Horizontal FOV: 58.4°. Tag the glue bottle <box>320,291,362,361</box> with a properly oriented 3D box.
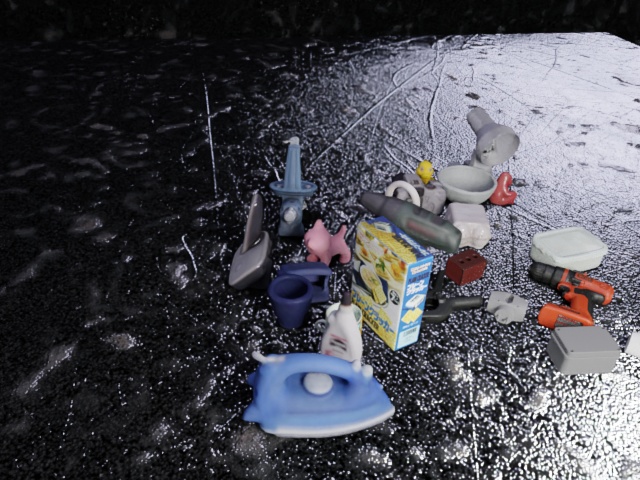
[{"bbox_3d":[0.042,0.161,1.042,0.078,0.173,0.037,16,36,18],"label":"glue bottle"}]

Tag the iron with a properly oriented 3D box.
[{"bbox_3d":[0.003,0.239,0.951,0.258,0.141,0.118,1,34,-3],"label":"iron"}]

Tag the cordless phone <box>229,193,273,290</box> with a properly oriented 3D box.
[{"bbox_3d":[-0.151,0.004,1.245,0.094,0.185,0.147,1,34,-4],"label":"cordless phone"}]

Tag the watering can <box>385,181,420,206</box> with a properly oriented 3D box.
[{"bbox_3d":[0.182,-0.044,1.337,0.100,0.194,0.173,16,36,18],"label":"watering can"}]

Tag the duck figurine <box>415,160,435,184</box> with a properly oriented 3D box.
[{"bbox_3d":[0.301,-0.190,1.659,0.077,0.086,0.104,4,34,1],"label":"duck figurine"}]

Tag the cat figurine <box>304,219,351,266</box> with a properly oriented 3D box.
[{"bbox_3d":[0.012,0.005,1.318,0.128,0.118,0.067,-21,41,-31],"label":"cat figurine"}]

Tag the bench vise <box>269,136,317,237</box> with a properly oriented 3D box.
[{"bbox_3d":[-0.056,-0.131,1.420,0.122,0.220,0.207,-7,36,-15],"label":"bench vise"}]

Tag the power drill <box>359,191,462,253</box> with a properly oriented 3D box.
[{"bbox_3d":[0.185,0.010,1.246,0.229,0.208,0.076,15,36,17],"label":"power drill"}]

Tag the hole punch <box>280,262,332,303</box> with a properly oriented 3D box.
[{"bbox_3d":[-0.034,0.076,1.233,0.109,0.091,0.101,-4,35,-10],"label":"hole punch"}]

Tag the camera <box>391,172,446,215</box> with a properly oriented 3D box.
[{"bbox_3d":[0.258,-0.138,1.566,0.143,0.101,0.136,-4,35,-10],"label":"camera"}]

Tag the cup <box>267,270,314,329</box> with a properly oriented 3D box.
[{"bbox_3d":[-0.065,0.123,1.157,0.092,0.095,0.117,-11,37,-21],"label":"cup"}]

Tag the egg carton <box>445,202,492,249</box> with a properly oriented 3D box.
[{"bbox_3d":[0.374,-0.041,1.461,0.107,0.069,0.150,4,34,1],"label":"egg carton"}]

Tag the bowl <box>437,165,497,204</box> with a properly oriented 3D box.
[{"bbox_3d":[0.407,-0.143,1.609,0.167,0.075,0.167,2,34,-1],"label":"bowl"}]

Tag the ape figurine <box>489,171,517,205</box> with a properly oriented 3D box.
[{"bbox_3d":[0.516,-0.149,1.613,0.076,0.092,0.077,-5,35,-12],"label":"ape figurine"}]

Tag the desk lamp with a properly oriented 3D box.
[{"bbox_3d":[0.471,-0.265,1.671,0.118,0.214,0.202,-9,36,-17],"label":"desk lamp"}]
